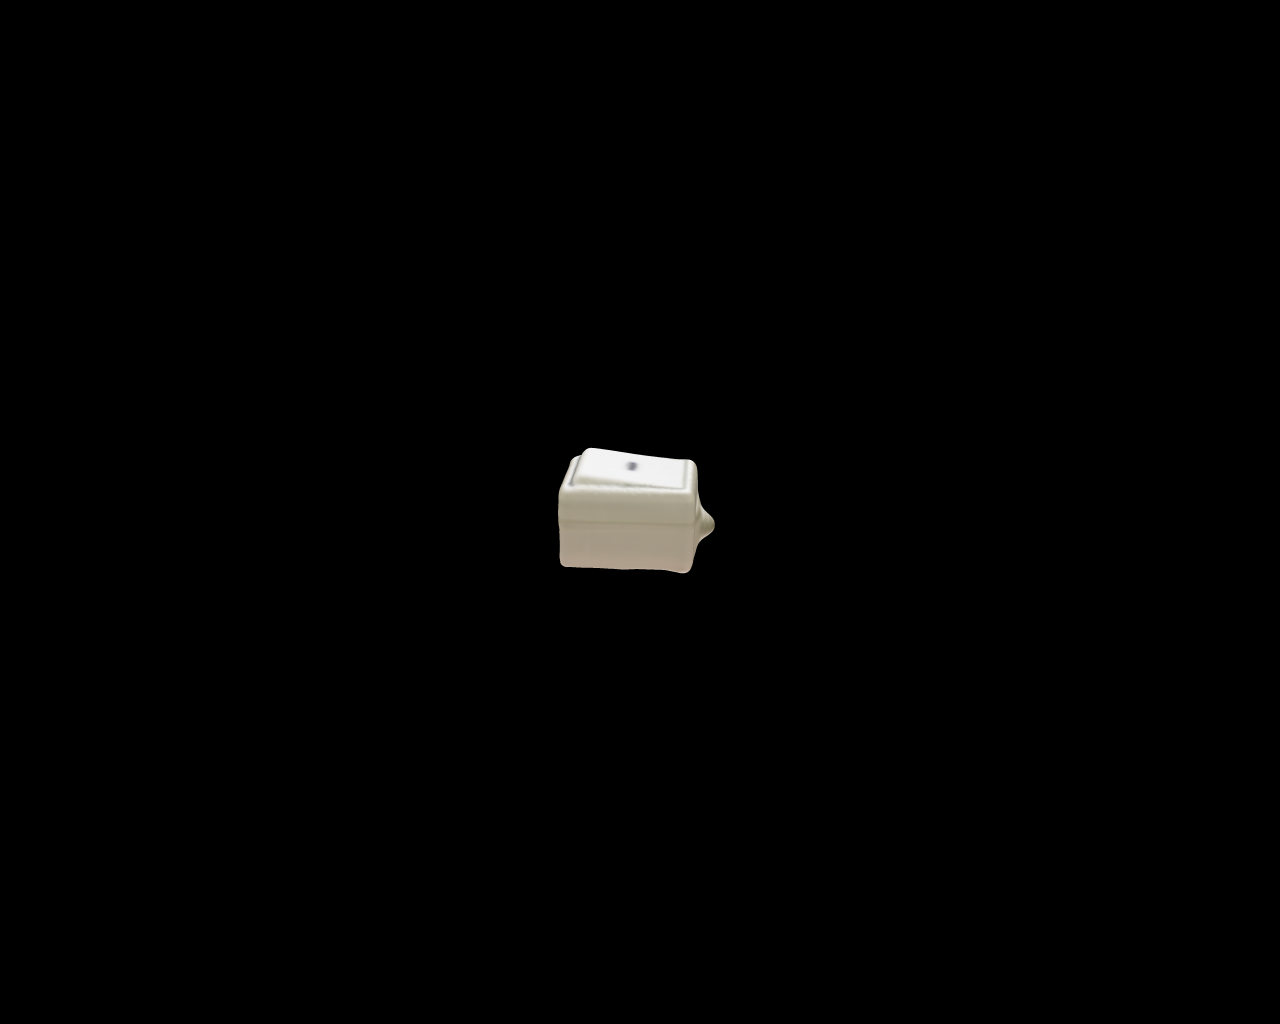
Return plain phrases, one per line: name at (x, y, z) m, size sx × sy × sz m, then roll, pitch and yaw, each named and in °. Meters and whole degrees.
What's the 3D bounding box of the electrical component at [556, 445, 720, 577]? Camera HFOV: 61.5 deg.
electrical component at (0.001, -0.003, 0.650) m, size 0.096 × 0.061 × 0.062 m, roll 2°, pitch 24°, yaw 5°
